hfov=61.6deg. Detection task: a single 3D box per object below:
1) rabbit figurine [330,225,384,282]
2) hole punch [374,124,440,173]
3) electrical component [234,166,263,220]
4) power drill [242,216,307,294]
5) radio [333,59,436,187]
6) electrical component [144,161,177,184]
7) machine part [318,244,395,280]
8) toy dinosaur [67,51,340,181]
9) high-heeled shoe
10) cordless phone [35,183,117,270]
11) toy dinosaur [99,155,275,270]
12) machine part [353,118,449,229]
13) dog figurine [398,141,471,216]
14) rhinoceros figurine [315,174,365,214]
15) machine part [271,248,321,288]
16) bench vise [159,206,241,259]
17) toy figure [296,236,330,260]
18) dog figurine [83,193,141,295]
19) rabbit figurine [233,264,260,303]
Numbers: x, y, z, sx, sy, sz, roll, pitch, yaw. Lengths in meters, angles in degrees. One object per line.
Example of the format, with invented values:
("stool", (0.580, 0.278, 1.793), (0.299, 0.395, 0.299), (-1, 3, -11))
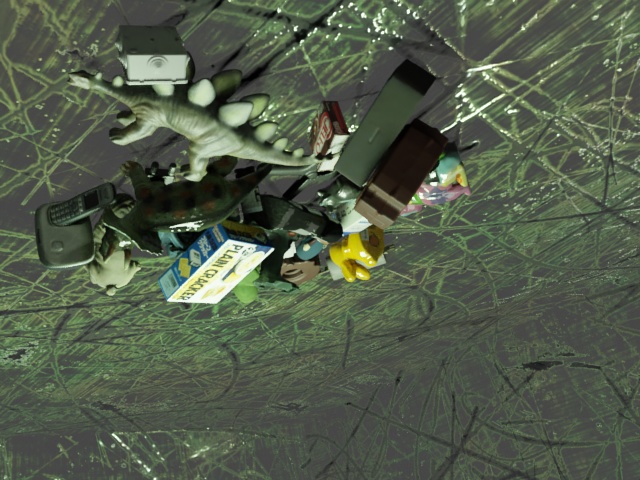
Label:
("rabbit figurine", (0.098, 0.034, 1.501), (0.122, 0.162, 0.173), (-5, 170, -43))
("hole punch", (0.197, -0.195, 1.199), (0.115, 0.092, 0.142), (38, 132, -16))
("electrical component", (-0.155, -0.094, 1.180), (0.048, 0.075, 0.119), (-12, 138, -5))
("power drill", (-0.080, 0.024, 1.312), (0.232, 0.207, 0.086), (11, 166, -22))
("radio", (0.123, -0.221, 1.018), (0.073, 0.131, 0.229), (36, 128, 0))
("electrical component", (-0.330, -0.126, 1.106), (0.063, 0.021, 0.094), (1, 146, -29))
("machine part", (0.107, 0.059, 1.596), (0.243, 0.079, 0.079), (-18, 151, 6))
("toy dinosaur", (-0.187, -0.198, 0.935), (0.471, 0.105, 0.198), (18, 136, -34))
("high-heeled shoe", (-0.062, -0.060, 1.283), (0.086, 0.249, 0.145), (-65, 174, 17))
("cordless phone", (-0.474, -0.027, 1.080), (0.184, 0.146, 0.088), (-22, 160, 16))
("toy dinosaur", (-0.250, -0.070, 1.032), (0.405, 0.192, 0.131), (-16, 149, -4))
("machine part", (0.153, -0.127, 1.060), (0.201, 0.087, 0.201), (-54, 179, -5))
("dog figurine", (0.245, -0.133, 1.299), (0.219, 0.108, 0.191), (-21, 152, 15))
("rhinoceros figurine", (0.049, -0.108, 1.231), (0.112, 0.073, 0.190), (-37, -176, -14))
("machine part", (-0.084, 0.083, 1.568), (0.179, 0.056, 0.179), (-13, 153, -7))
("bench vise", (-0.272, -0.022, 1.222), (0.241, 0.129, 0.223), (-20, 151, 22))
("toy figure", (-0.003, -0.003, 1.453), (0.058, 0.064, 0.154), (40, 122, -13))
("dog figurine", (-0.437, 0.009, 1.150), (0.121, 0.172, 0.190), (-10, 160, -33))
("rabbit figurine", (-0.214, 0.088, 1.407), (0.121, 0.159, 0.170), (-12, 136, -2))
